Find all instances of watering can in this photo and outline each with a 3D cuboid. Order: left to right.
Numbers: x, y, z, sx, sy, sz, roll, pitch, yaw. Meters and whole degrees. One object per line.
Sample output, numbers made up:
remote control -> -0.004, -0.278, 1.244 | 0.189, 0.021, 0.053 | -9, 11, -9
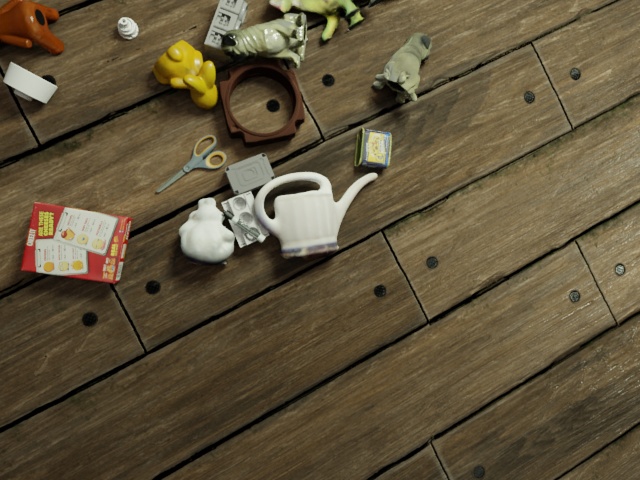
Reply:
watering can -> 0.004, -0.067, 1.326 | 0.349, 0.104, 0.224 | -8, 91, -20

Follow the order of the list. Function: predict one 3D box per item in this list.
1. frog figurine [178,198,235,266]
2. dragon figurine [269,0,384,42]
frog figurine -> -0.275, -0.021, 1.268 | 0.137, 0.123, 0.158 | 13, 98, 10
dragon figurine -> 0.047, -0.683, 1.364 | 0.414, 0.121, 0.243 | -35, 86, -18
